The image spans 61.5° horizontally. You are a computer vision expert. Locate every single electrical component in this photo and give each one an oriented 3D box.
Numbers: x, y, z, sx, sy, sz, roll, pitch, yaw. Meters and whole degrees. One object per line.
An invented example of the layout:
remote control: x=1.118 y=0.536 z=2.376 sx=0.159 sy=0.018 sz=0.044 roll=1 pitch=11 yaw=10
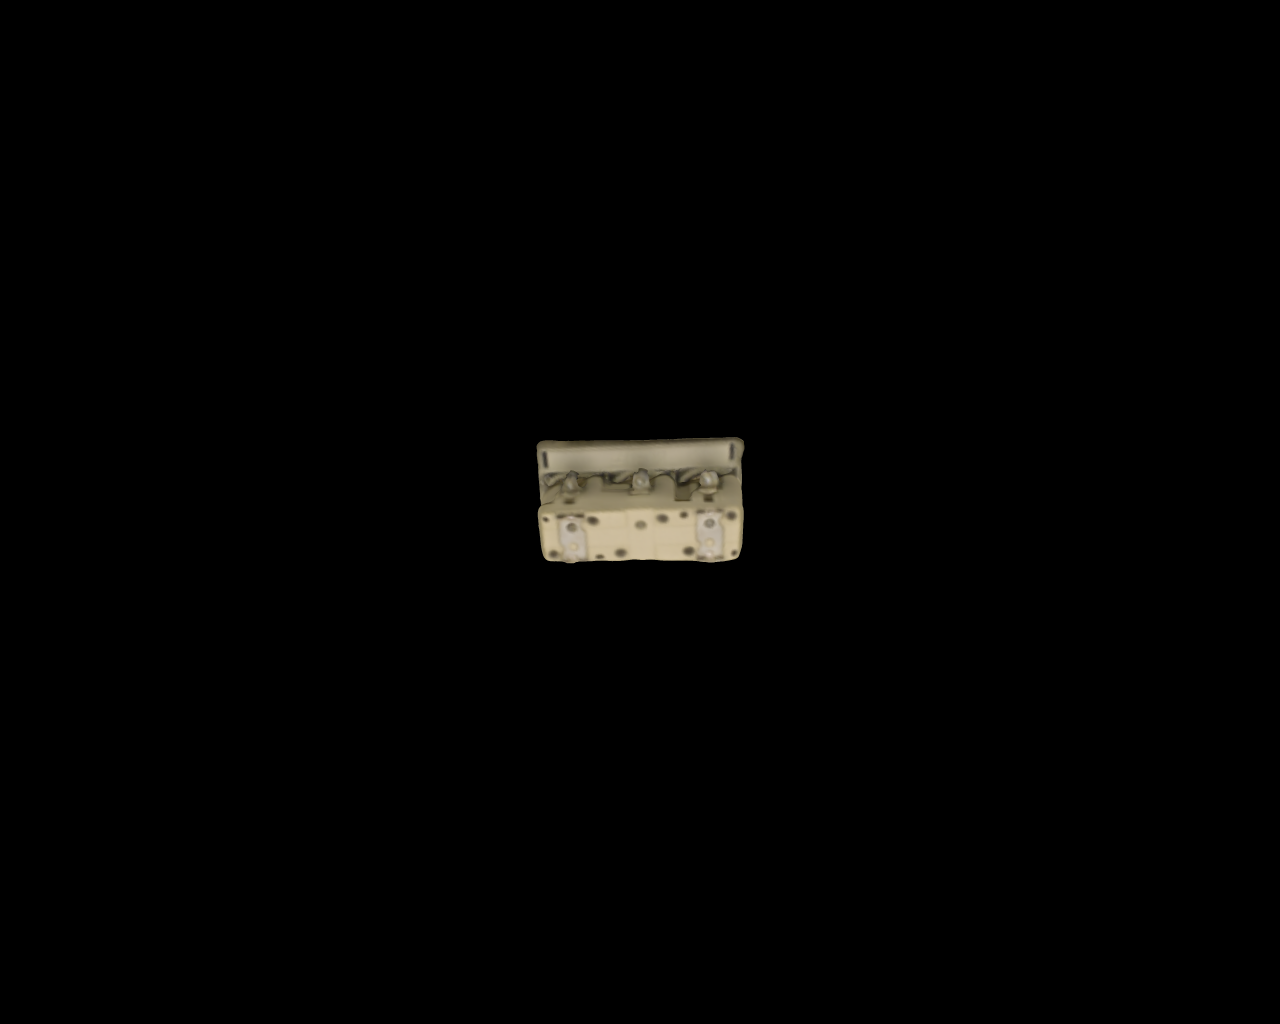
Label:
electrical component: x=0.001 y=-0.003 z=0.650 sx=0.121 sy=0.078 sz=0.063 roll=0 pitch=37 yaw=0
